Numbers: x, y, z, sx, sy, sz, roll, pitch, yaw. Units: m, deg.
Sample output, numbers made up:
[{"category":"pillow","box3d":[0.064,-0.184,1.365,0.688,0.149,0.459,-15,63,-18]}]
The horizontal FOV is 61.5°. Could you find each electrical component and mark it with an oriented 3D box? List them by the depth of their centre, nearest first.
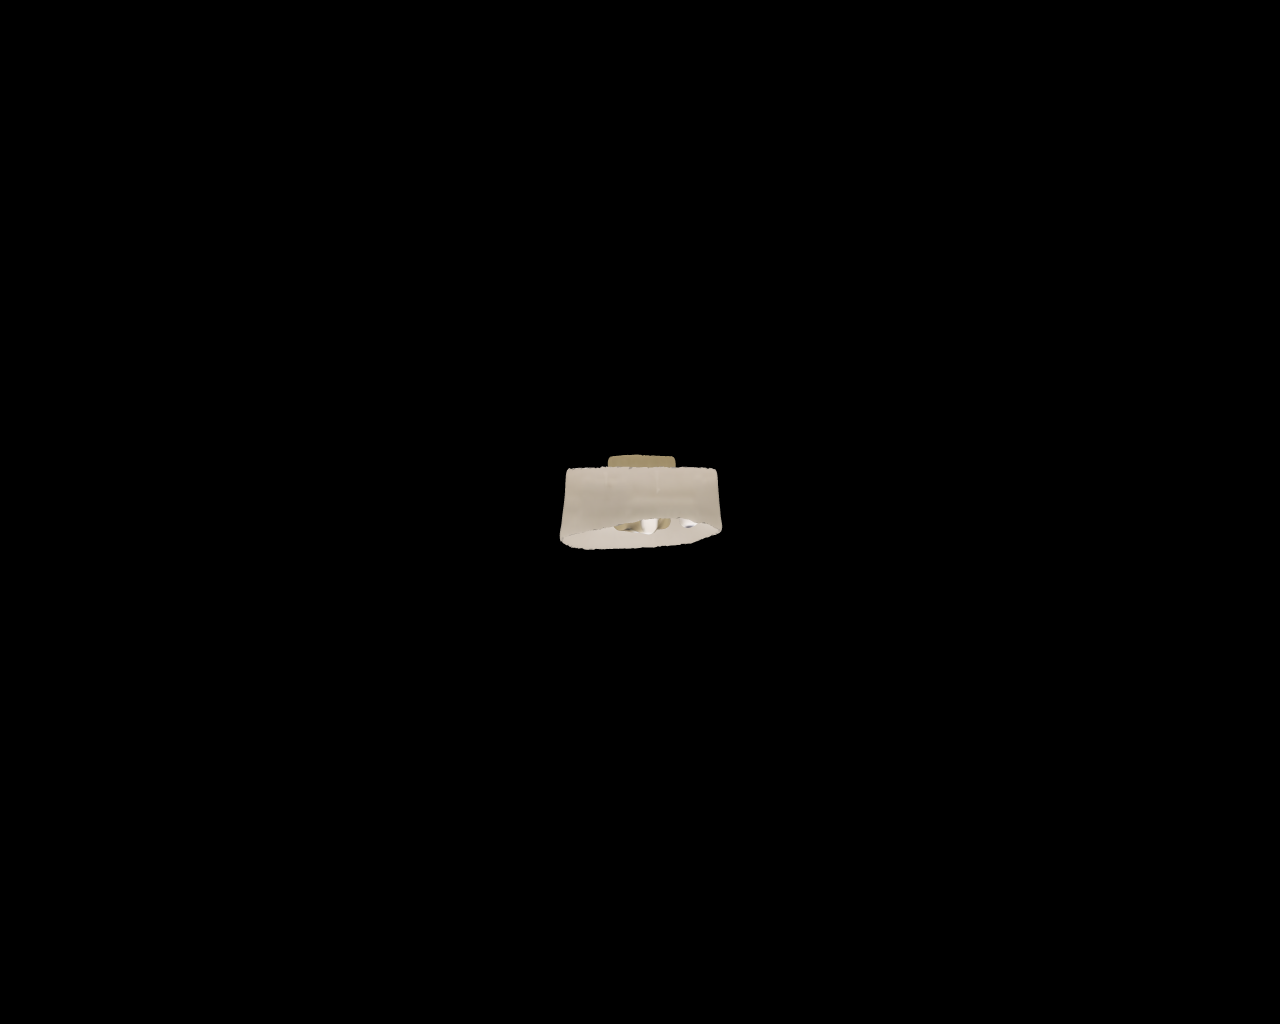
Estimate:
[{"category":"electrical component","box3d":[0.001,-0.003,0.650,0.099,0.064,0.099,0,2,0]}]
